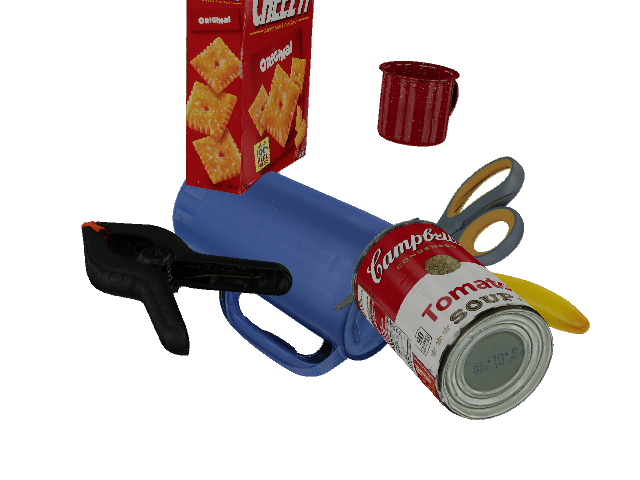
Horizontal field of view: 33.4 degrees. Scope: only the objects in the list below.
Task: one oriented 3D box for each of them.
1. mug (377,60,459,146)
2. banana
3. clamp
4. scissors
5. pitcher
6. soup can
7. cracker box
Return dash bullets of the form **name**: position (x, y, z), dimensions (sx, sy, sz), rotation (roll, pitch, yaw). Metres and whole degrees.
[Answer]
- **mug**: position (0.119, -0.161, 1.248), dimensions (0.093, 0.081, 0.117), rotation (24, 28, 39)
- **banana**: position (0.178, 0.061, 1.104), dimensions (0.198, 0.037, 0.069), rotation (7, 41, 12)
- **clamp**: position (-0.108, 0.022, 0.795), dimensions (0.120, 0.039, 0.172), rotation (-17, 37, -40)
- **scissors**: position (0.086, 0.018, 0.829), dimensions (0.016, 0.202, 0.096), rotation (31, 25, -31)
- **pitcher**: position (-0.032, 0.015, 1.042), dimensions (0.243, 0.145, 0.149), rotation (28, 29, 29)
- **soup can**: position (0.068, 0.041, 0.569), dimensions (0.068, 0.068, 0.102), rotation (0, 26, -26)
- **cracker box**: position (-0.066, -0.170, 1.057), dimensions (0.072, 0.214, 0.164), rotation (11, 21, 20)
